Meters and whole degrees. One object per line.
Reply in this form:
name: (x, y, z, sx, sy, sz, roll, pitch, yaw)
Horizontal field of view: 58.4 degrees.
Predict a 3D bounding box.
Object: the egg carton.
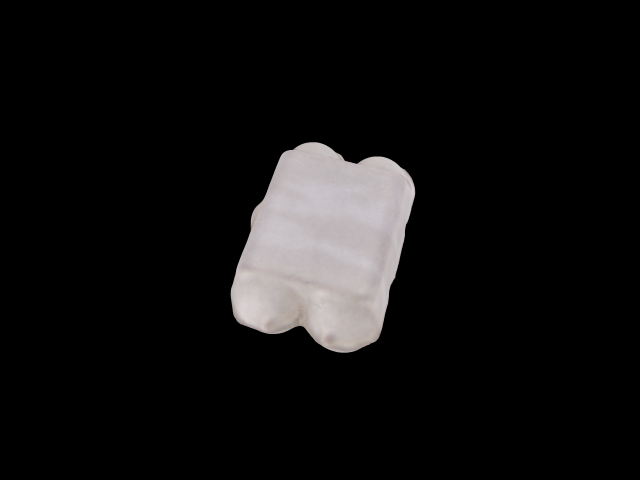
egg carton: (0.004, 0.001, 0.400, 0.107, 0.069, 0.150, 13, 62, 7)
